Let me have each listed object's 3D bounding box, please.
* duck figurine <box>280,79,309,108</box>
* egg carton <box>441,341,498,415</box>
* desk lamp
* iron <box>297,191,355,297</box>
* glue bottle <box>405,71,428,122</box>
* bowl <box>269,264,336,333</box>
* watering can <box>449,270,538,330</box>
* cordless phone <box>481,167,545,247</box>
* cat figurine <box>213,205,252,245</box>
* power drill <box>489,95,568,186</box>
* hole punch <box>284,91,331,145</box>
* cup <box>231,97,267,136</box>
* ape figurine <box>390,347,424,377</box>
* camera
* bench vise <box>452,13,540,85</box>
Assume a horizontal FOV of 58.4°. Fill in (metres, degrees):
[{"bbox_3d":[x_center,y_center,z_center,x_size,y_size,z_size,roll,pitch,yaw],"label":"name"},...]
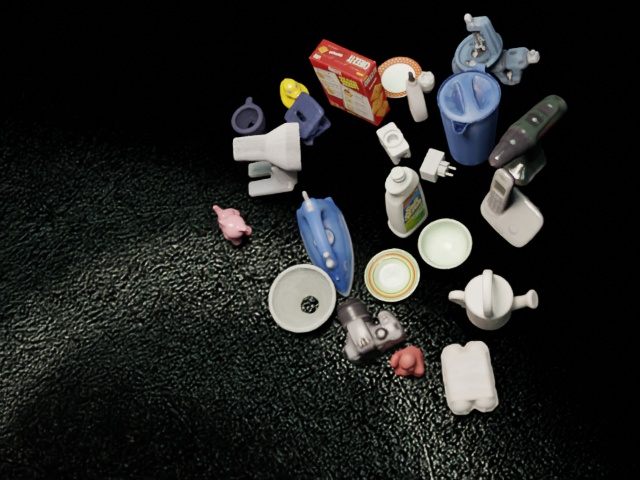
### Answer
[{"bbox_3d":[-0.078,-0.418,1.598,0.077,0.086,0.104,-39,65,-1],"label":"duck figurine"},{"bbox_3d":[0.319,0.297,1.232,0.107,0.069,0.150,-11,68,12],"label":"egg carton"},{"bbox_3d":[-0.121,-0.205,1.462,0.203,0.214,0.118,-9,68,13],"label":"desk lamp"},{"bbox_3d":[0.013,0.005,1.386,0.118,0.142,0.258,-23,66,7],"label":"iron"},{"bbox_3d":[0.238,-0.372,1.443,0.037,0.173,0.078,-21,66,8],"label":"glue bottle"},{"bbox_3d":[-0.035,0.147,1.385,0.167,0.075,0.167,-5,69,14],"label":"bowl"},{"bbox_3d":[0.365,0.121,1.214,0.172,0.194,0.101,-18,66,9],"label":"watering can"},{"bbox_3d":[0.430,-0.076,1.273,0.094,0.185,0.147,-41,65,-1],"label":"cordless phone"},{"bbox_3d":[-0.233,-0.044,1.487,0.067,0.118,0.127,-43,65,-2],"label":"cat figurine"},{"bbox_3d":[0.465,-0.210,1.300,0.075,0.209,0.230,40,85,25],"label":"power drill"},{"bbox_3d":[-0.038,-0.329,1.551,0.101,0.091,0.108,-40,65,-1],"label":"hole punch"},{"bbox_3d":[-0.186,-0.327,1.591,0.091,0.095,0.118,-5,69,14],"label":"cup"},{"bbox_3d":[0.195,0.270,1.265,0.077,0.092,0.076,37,84,24],"label":"ape figurine"},{"bbox_3d":[0.104,0.194,1.313,0.143,0.101,0.136,-29,65,4],"label":"camera"},{"bbox_3d":[0.426,-0.481,1.404,0.207,0.220,0.121,-6,69,14],"label":"bench vise"}]
